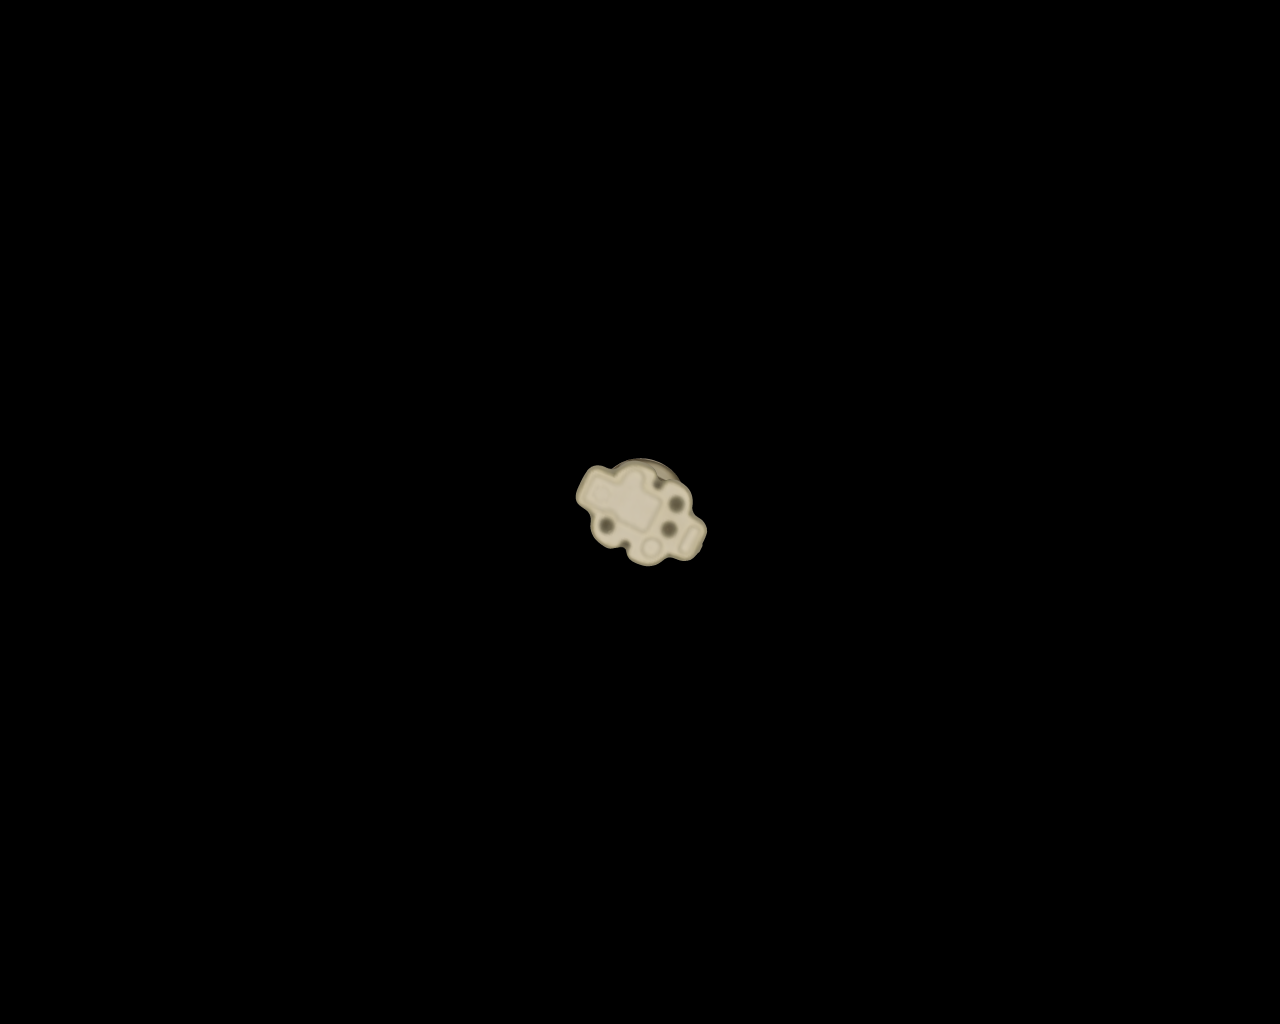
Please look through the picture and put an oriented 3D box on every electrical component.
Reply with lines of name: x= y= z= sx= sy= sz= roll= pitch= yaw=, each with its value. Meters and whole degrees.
electrical component: x=0.001 y=-0.003 z=0.650 sx=0.078 sy=0.058 sz=0.057 roll=28 pitch=7 yaw=-4
